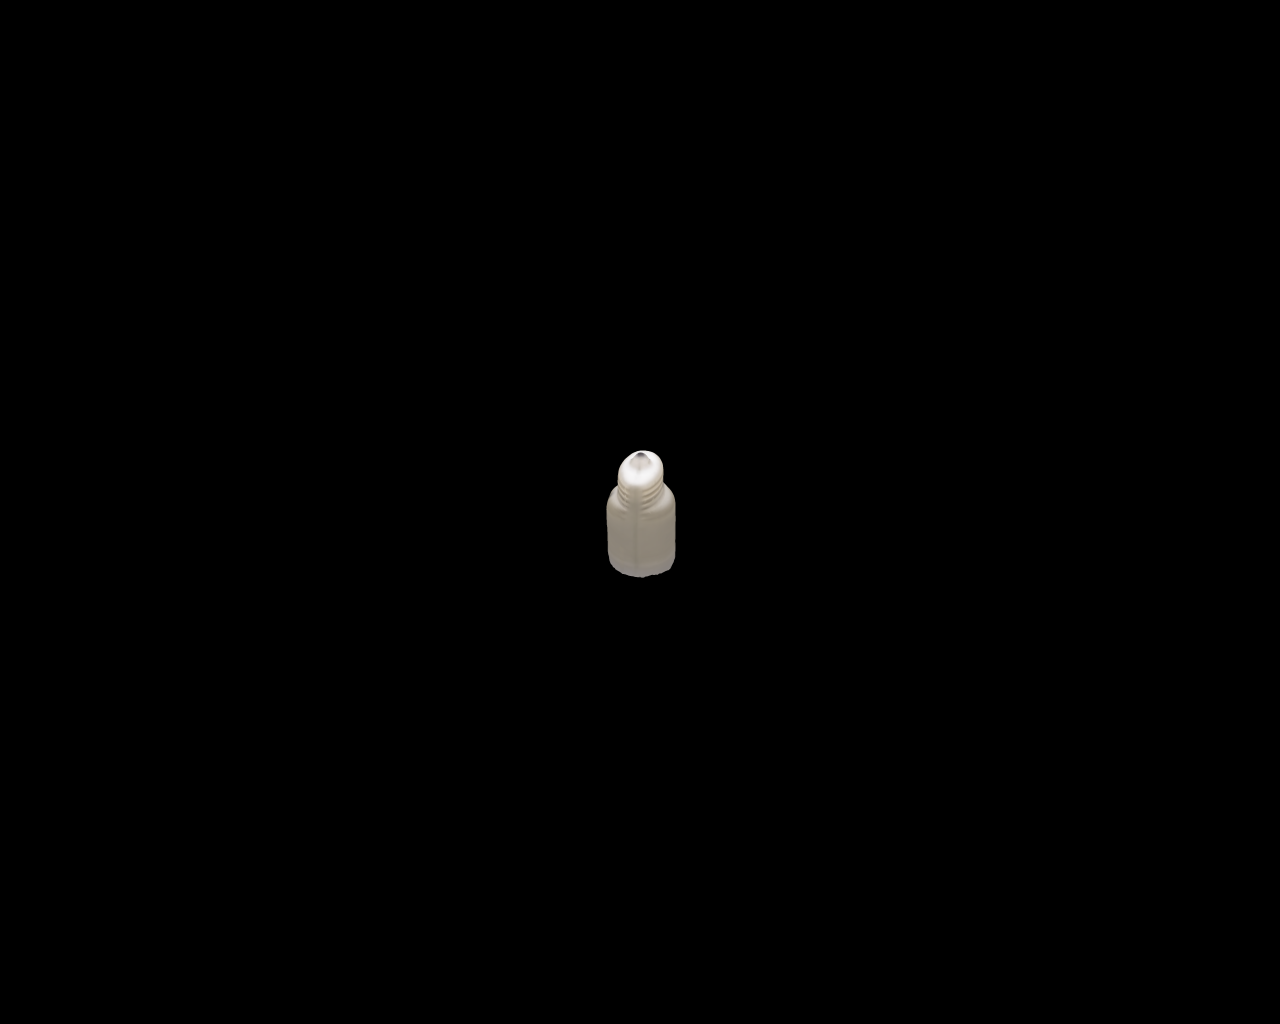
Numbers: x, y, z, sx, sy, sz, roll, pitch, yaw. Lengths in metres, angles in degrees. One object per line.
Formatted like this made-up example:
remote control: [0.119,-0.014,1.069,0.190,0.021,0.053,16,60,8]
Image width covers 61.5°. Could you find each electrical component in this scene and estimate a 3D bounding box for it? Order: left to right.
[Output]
electrical component: [0.001,-0.003,0.650,0.043,0.080,0.043,0,35,0]
